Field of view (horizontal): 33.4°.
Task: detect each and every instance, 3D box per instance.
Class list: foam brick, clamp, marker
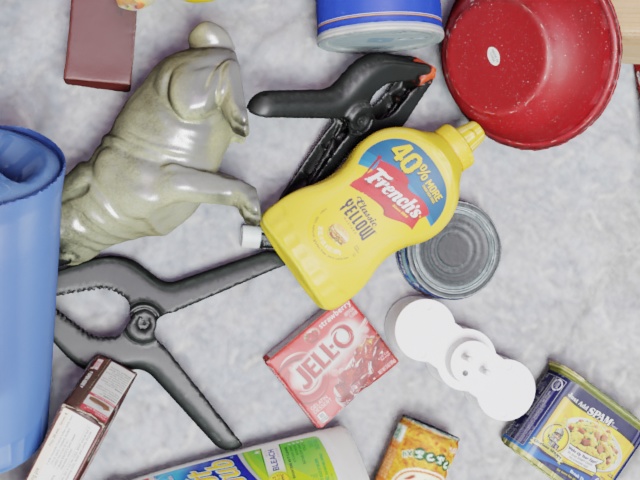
[{"bbox_3d":[-0.172,-0.159,0.843,0.053,0.051,0.078,6,89,-11],"label":"foam brick"},{"bbox_3d":[-0.138,0.078,0.855,0.210,0.036,0.164,8,82,-9],"label":"clamp"},{"bbox_3d":[0.021,-0.094,0.876,0.171,0.039,0.120,-24,139,-21],"label":"clamp"},{"bbox_3d":[-0.006,0.001,0.891,0.121,0.020,0.020,4,89,-11],"label":"marker"}]

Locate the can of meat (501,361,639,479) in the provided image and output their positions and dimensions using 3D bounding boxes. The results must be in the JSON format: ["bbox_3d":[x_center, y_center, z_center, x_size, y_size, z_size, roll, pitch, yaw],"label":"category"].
[{"bbox_3d":[0.218,0.168,0.915,0.102,0.057,0.084,36,86,-9],"label":"can of meat"}]

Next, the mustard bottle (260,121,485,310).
[{"bbox_3d":[0.053,-0.034,0.856,0.191,0.058,0.096,-36,91,-8],"label":"mustard bottle"}]

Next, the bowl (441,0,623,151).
[{"bbox_3d":[0.154,-0.148,0.850,0.055,0.162,0.162,-17,94,-49],"label":"bowl"}]

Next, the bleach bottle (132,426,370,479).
[{"bbox_3d":[-0.087,0.217,0.837,0.250,0.102,0.068,-11,123,-10],"label":"bleach bottle"}]

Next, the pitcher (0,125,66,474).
[{"bbox_3d":[-0.246,0.052,0.742,0.145,0.149,0.243,22,123,24],"label":"pitcher"}]

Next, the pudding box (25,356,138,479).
[{"bbox_3d":[-0.186,0.154,0.805,0.039,0.090,0.114,26,109,-4],"label":"pudding box"}]

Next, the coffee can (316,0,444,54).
[{"bbox_3d":[0.045,-0.228,0.857,0.102,0.103,0.140,-3,91,-11],"label":"coffee can"}]

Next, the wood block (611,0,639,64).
[{"bbox_3d":[0.279,-0.192,0.845,0.090,0.206,0.091,15,86,-52],"label":"wood block"}]

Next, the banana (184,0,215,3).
[{"bbox_3d":[-0.058,-0.262,0.871,0.069,0.037,0.198,38,84,-9],"label":"banana"}]

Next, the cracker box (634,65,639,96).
[{"bbox_3d":[0.392,-0.097,0.914,0.213,0.072,0.164,0,70,-10],"label":"cracker box"}]

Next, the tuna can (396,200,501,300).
[{"bbox_3d":[0.109,0.008,0.905,0.086,0.034,0.086,0,90,-11],"label":"tuna can"}]

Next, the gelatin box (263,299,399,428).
[{"bbox_3d":[0.009,0.100,0.889,0.089,0.030,0.073,-39,97,-8],"label":"gelatin box"}]
